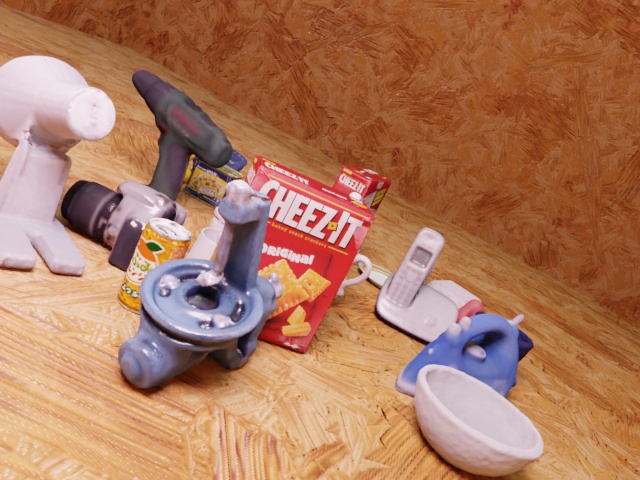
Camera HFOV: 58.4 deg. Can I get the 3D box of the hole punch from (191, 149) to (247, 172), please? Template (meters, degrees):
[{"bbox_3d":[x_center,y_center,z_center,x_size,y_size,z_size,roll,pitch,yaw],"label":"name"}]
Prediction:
[{"bbox_3d":[-0.239,-0.174,1.350,0.108,0.091,0.101,29,14,9],"label":"hole punch"}]

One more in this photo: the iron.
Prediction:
[{"bbox_3d":[0.225,0.168,0.873,0.259,0.141,0.118,11,21,-47],"label":"iron"}]

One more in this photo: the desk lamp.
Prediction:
[{"bbox_3d":[-0.324,-0.100,0.685,0.118,0.213,0.202,10,22,-48],"label":"desk lamp"}]

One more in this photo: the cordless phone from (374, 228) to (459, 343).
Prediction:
[{"bbox_3d":[0.196,0.083,1.030,0.147,0.185,0.094,27,14,2],"label":"cordless phone"}]

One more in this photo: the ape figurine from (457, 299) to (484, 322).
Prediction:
[{"bbox_3d":[0.288,0.159,1.120,0.076,0.092,0.078,34,16,27],"label":"ape figurine"}]

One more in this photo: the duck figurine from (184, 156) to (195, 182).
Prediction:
[{"bbox_3d":[-0.305,-0.178,1.254,0.077,0.086,0.104,26,14,-2],"label":"duck figurine"}]

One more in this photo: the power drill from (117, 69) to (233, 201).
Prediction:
[{"bbox_3d":[-0.271,-0.161,1.005,0.229,0.208,0.076,30,15,14],"label":"power drill"}]

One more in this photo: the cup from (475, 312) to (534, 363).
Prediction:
[{"bbox_3d":[0.310,0.193,1.033,0.092,0.095,0.117,10,22,-49],"label":"cup"}]

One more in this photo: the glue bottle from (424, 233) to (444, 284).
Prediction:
[{"bbox_3d":[0.200,0.063,1.136,0.037,0.173,0.078,28,14,5],"label":"glue bottle"}]

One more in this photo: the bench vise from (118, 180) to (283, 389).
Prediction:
[{"bbox_3d":[-0.100,0.035,0.596,0.121,0.219,0.208,28,14,5],"label":"bench vise"}]

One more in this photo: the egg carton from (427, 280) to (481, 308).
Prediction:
[{"bbox_3d":[0.278,0.137,1.226,0.107,0.069,0.151,36,17,31],"label":"egg carton"}]

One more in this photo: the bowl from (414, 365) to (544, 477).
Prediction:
[{"bbox_3d":[0.180,0.232,0.702,0.167,0.074,0.167,25,14,-7],"label":"bowl"}]

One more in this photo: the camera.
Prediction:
[{"bbox_3d":[-0.270,-0.039,0.795,0.137,0.101,0.143,27,14,0],"label":"camera"}]

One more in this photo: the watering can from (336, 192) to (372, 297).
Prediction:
[{"bbox_3d":[0.008,0.004,0.956,0.173,0.194,0.101,23,15,-15],"label":"watering can"}]
